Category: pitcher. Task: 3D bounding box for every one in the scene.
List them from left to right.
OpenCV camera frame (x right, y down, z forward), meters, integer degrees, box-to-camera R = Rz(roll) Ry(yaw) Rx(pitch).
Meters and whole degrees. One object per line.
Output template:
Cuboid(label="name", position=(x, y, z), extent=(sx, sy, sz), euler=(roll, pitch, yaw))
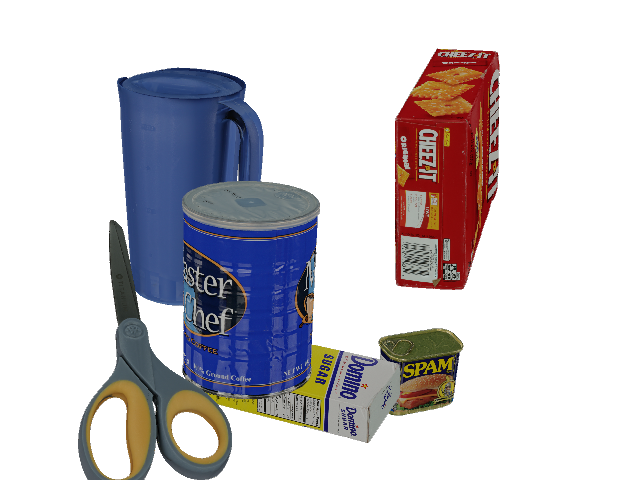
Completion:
Cuboid(label="pitcher", position=(-0.141, -0.055, 1.140), extent=(0.145, 0.243, 0.149), euler=(-1, 22, -9))

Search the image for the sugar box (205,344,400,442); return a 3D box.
Cuboid(label="sugar box", position=(-0.019, 0.136, 1.031), extent=(0.176, 0.048, 0.093), euler=(8, 24, 21))

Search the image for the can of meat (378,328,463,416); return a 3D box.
Cuboid(label="can of meat", position=(0.120, 0.163, 1.316), extent=(0.102, 0.084, 0.057), euler=(-7, 27, -22))

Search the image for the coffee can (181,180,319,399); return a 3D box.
Cuboid(label="coffee can", position=(-0.055, 0.035, 0.816), extent=(0.103, 0.140, 0.103), euler=(2, 19, -1))

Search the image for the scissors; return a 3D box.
Cuboid(label="scissors", position=(-0.097, 0.068, 0.650), extent=(0.096, 0.201, 0.016), euler=(13, -46, -11))

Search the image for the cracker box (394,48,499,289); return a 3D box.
Cuboid(label="cracker box", position=(0.124, -0.074, 1.009), extent=(0.072, 0.164, 0.213), euler=(5, 27, 15))
